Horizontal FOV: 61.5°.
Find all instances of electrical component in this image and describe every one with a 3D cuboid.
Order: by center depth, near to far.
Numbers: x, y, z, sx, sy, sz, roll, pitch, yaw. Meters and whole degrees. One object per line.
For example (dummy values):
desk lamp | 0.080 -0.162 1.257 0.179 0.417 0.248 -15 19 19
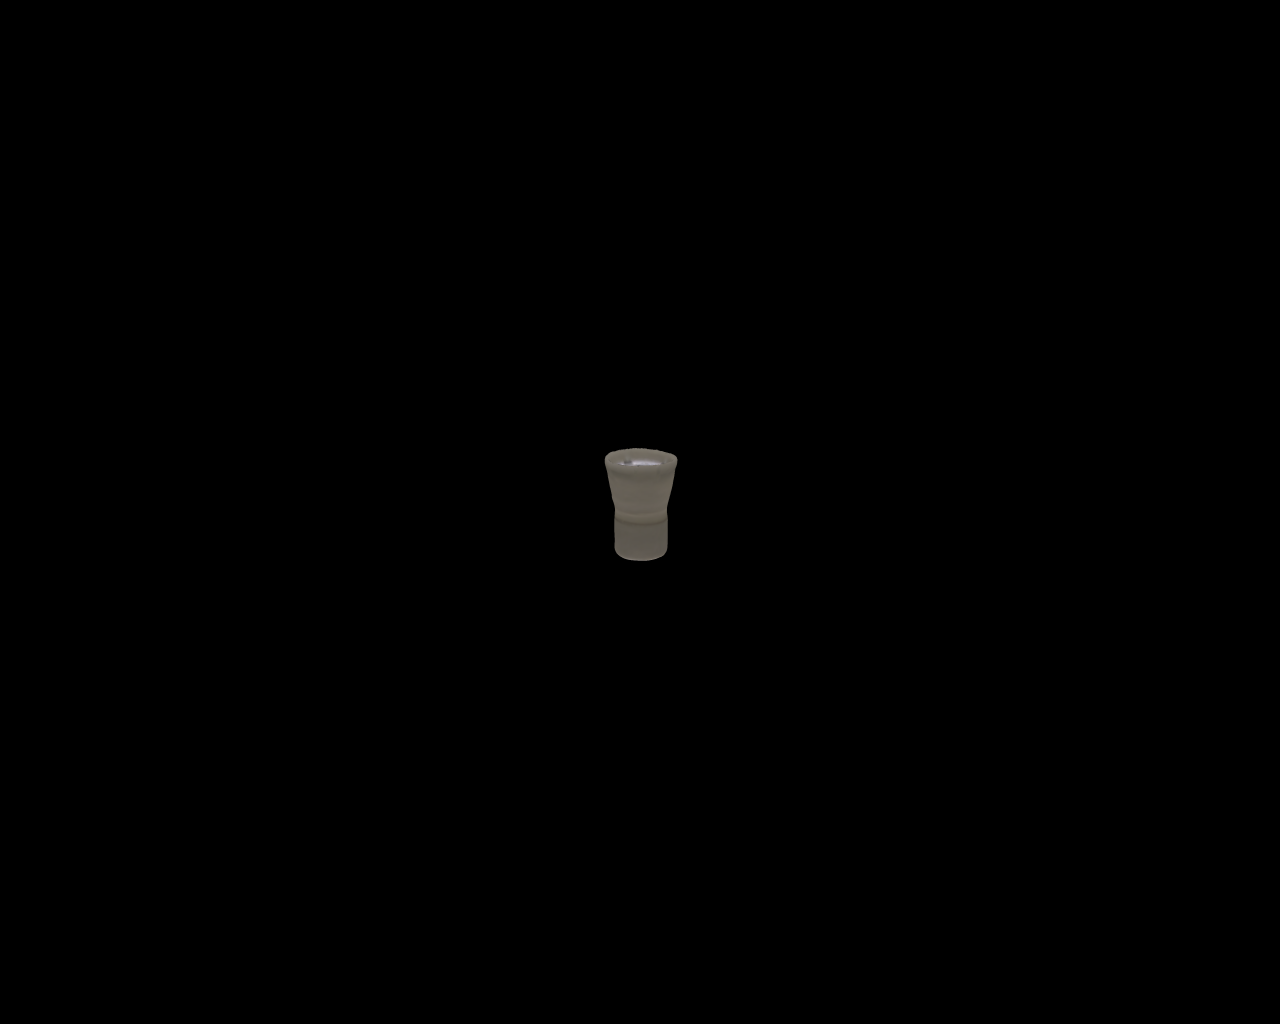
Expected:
electrical component | 0.001 -0.003 0.650 0.044 0.065 0.044 0 19 0
